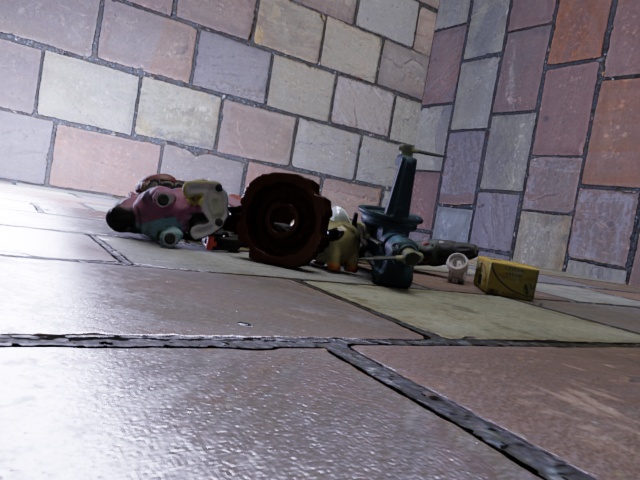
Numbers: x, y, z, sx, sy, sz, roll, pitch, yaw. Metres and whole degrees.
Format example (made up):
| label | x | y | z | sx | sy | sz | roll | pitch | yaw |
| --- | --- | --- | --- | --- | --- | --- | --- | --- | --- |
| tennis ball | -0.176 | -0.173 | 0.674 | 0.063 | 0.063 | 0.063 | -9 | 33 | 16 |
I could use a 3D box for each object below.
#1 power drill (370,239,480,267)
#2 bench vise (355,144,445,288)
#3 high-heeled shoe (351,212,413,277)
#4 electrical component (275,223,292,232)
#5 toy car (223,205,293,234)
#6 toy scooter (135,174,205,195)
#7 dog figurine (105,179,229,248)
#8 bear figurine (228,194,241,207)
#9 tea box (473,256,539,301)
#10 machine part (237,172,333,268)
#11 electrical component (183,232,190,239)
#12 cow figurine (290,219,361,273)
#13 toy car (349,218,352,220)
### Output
| label | x | y | z | sx | sy | sz | roll | pitch | yaw |
| --- | --- | --- | --- | --- | --- | --- | --- | --- | --- |
| power drill | 0.223 | 0.024 | 1.249 | 0.232 | 0.086 | 0.207 | -4 | 0 | 44 |
| bench vise | 0.133 | -0.047 | 0.941 | 0.129 | 0.240 | 0.224 | 11 | 11 | -1 |
| high-heeled shoe | 0.107 | 0.049 | 1.126 | 0.086 | 0.145 | 0.249 | -10 | 40 | -23 |
| electrical component | -0.073 | 0.003 | 1.037 | 0.119 | 0.074 | 0.047 | 17 | 7 | 38 |
| toy car | -0.122 | -0.042 | 1.188 | 0.202 | 0.089 | 0.053 | -8 | 0 | 18 |
| toy scooter | -0.290 | -0.098 | 1.131 | 0.184 | 0.075 | 0.135 | 10 | -7 | -25 |
| dog figurine | -0.300 | -0.056 | 1.036 | 0.191 | 0.108 | 0.219 | -20 | 17 | -36 |
| bear figurine | -0.139 | -0.049 | 1.410 | 0.132 | 0.120 | 0.195 | 7 | -1 | 43 |
| tea box | 0.388 | 0.078 | 1.134 | 0.098 | 0.068 | 0.169 | 10 | 4 | 6 |
| machine part | -0.062 | -0.035 | 0.959 | 0.180 | 0.179 | 0.056 | 10 | 1 | 18 |
| electrical component | -0.283 | -0.032 | 1.216 | 0.115 | 0.058 | 0.134 | 13 | 4 | 22 |
| cow figurine | 0.002 | -0.012 | 1.060 | 0.085 | 0.127 | 0.195 | 13 | 1 | -38 |
| toy car | 0.070 | -0.018 | 1.617 | 0.162 | 0.102 | 0.109 | 8 | 4 | 17 |
